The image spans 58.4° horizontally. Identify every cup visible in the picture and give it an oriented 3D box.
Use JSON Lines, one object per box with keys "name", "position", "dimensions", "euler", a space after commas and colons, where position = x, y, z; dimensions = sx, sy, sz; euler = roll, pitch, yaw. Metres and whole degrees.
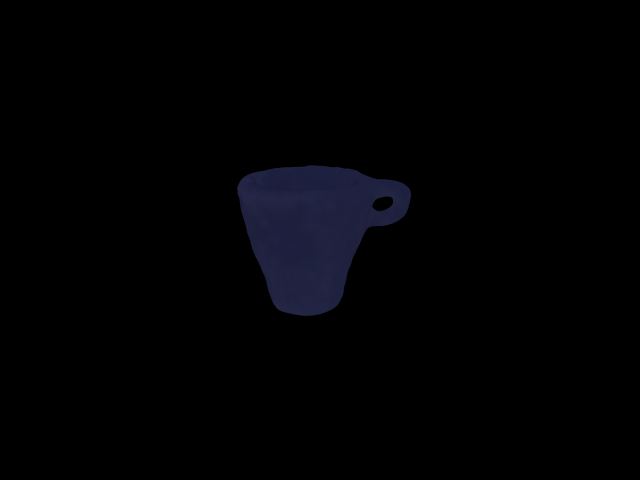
{"name": "cup", "position": [0.004, 0.001, 0.400], "dimensions": [0.118, 0.095, 0.091], "euler": [-2, 19, -7]}
